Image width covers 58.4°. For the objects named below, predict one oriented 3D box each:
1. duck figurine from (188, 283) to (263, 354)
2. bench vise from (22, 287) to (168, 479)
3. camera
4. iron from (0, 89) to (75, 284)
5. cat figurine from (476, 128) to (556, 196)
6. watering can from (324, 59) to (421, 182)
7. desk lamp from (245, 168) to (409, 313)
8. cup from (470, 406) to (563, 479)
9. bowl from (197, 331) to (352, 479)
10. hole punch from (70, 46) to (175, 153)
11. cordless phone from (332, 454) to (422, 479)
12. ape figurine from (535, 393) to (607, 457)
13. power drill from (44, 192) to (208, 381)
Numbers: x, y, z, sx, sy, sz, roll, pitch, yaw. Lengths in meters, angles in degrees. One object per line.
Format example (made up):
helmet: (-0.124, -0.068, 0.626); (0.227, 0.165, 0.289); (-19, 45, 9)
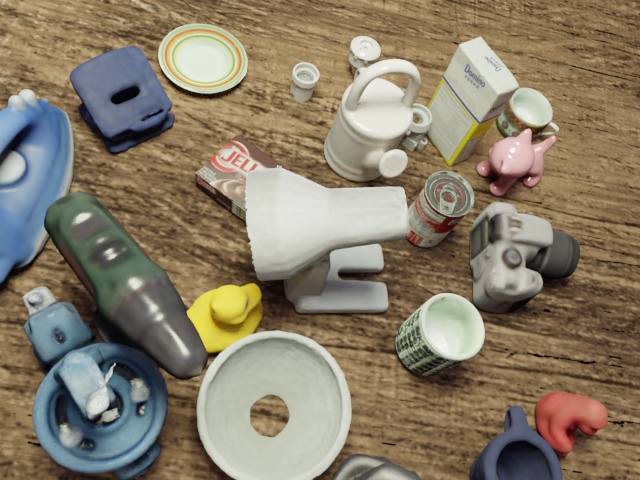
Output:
duck figurine: (-0.112, 0.084, 0.668); (0.105, 0.086, 0.077); (-26, 73, -23)
bench vise: (-0.235, 0.132, 0.540); (0.207, 0.219, 0.122); (36, 62, 5)
camera: (0.286, 0.023, 0.785); (0.137, 0.100, 0.143); (11, 63, -8)
iron: (-0.363, -0.088, 0.659); (0.118, 0.141, 0.258); (17, 62, -5)
cat figurine: (0.294, -0.122, 0.847); (0.128, 0.117, 0.067); (-20, 71, -21)
watering can: (0.077, -0.163, 0.771); (0.101, 0.194, 0.172); (-26, 73, -23)
desk lamp: (0.006, 0.002, 0.664); (0.203, 0.213, 0.118); (1, 65, -13)
cup: (0.212, 0.257, 0.659); (0.092, 0.095, 0.118); (8, 63, -9)
bowl: (-0.053, 0.191, 0.638); (0.167, 0.074, 0.167); (5, 64, -11)
hole punch: (-0.258, -0.188, 0.760); (0.109, 0.091, 0.101); (-35, 77, -25)
cordless phone: (0.085, 0.272, 0.570); (0.147, 0.185, 0.094); (24, 62, -1)
ape figurine: (0.314, 0.220, 0.703); (0.078, 0.092, 0.076); (-18, 70, -20)
power drill: (-0.192, 0.067, 0.588); (0.076, 0.208, 0.229); (-36, 77, -25)
